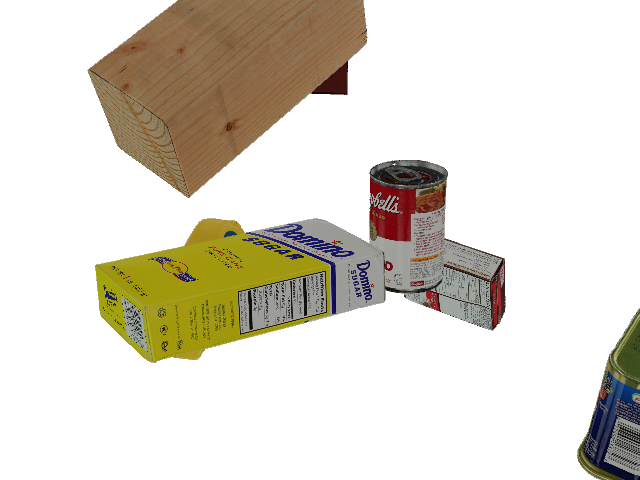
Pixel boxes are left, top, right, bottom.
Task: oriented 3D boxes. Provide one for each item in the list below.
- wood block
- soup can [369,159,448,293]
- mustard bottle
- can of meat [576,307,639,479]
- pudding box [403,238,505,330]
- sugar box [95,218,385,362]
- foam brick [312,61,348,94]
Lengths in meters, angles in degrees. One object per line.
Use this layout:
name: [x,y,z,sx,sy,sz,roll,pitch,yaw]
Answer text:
wood block: [-0.066,-0.144,0.836,0.090,0.205,0.091,35,-24,27]
soup can: [0.077,-0.013,0.942,0.068,0.102,0.068,-1,23,0]
mustard bottle: [-0.117,0.032,1.106,0.058,0.096,0.191,4,31,11]
can of meat: [0.215,0.100,0.699,0.057,0.084,0.101,21,36,23]
pudding box: [0.142,0.041,1.150,0.114,0.039,0.090,18,-36,24]
sugar box: [-0.053,0.029,0.726,0.175,0.048,0.093,-16,24,-27]
foam brick: [-0.013,-0.185,1.153,0.078,0.051,0.053,-1,11,-14]
